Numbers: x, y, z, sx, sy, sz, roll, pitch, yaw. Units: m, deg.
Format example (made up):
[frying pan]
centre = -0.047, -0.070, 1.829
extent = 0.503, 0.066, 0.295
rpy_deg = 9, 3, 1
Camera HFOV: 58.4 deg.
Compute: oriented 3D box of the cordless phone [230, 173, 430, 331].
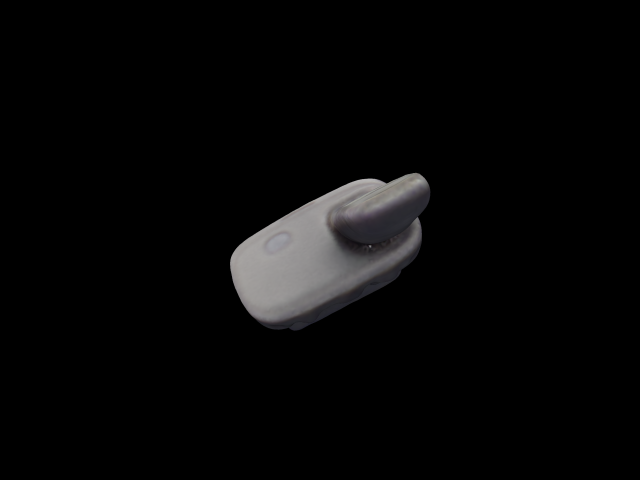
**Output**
[cordless phone]
centre = 0.004, 0.001, 0.400
extent = 0.147, 0.185, 0.094
rpy_deg = -31, 82, -4
